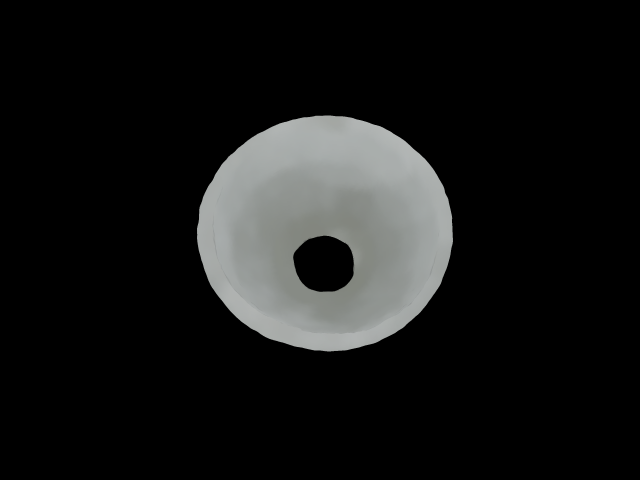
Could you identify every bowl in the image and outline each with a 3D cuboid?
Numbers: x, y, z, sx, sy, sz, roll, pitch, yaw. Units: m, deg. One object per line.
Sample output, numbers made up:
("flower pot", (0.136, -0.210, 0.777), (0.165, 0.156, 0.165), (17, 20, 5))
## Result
("bowl", (0.004, 0.001, 0.400), (0.167, 0.075, 0.167), (0, 66, 0))
